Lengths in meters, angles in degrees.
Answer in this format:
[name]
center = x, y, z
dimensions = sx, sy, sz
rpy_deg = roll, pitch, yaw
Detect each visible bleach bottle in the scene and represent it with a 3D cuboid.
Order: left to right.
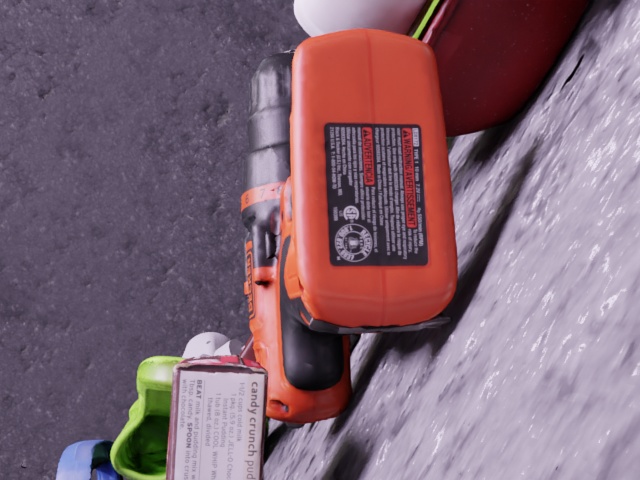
[bleach bottle]
center = 0.032, -0.131, 0.452
dimensions = 0.102, 0.068, 0.251
rpy_deg = -62, 4, 6

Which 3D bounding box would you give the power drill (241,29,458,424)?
[power drill]
center = 0.002, -0.019, 0.453
dimensions = 0.188, 0.057, 0.184
rpy_deg = 127, 139, -74

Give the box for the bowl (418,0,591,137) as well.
[bowl]
center = 0.084, -0.106, 0.491
dimensions = 0.162, 0.055, 0.162
rpy_deg = -61, 2, 3

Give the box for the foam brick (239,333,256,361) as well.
[foam brick]
center = -0.016, 0.063, 0.725
dimensions = 0.078, 0.053, 0.051
rpy_deg = -60, 2, -12

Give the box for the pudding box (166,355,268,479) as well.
[pudding box]
center = -0.041, 0.101, 0.406
dimensions = 0.090, 0.039, 0.113
rpy_deg = 128, 143, -83

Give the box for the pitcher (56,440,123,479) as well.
[pitcher]
center = -0.165, 0.245, 0.820
dimensions = 0.149, 0.145, 0.243
rpy_deg = -49, -2, -4
